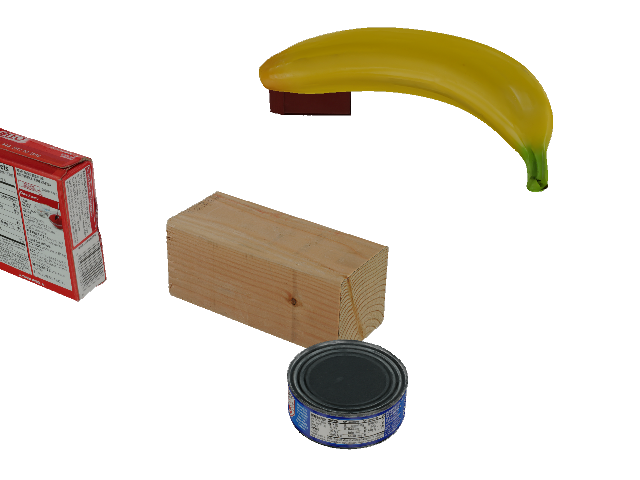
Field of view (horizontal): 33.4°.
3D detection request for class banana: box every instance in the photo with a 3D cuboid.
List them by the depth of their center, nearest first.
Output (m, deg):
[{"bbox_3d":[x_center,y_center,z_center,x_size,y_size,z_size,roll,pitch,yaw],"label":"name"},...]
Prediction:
[{"bbox_3d":[0.055,-0.090,0.608,0.198,0.069,0.037,24,-29,32],"label":"banana"}]

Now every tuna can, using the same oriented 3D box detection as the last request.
[{"bbox_3d":[0.019,0.109,0.761,0.086,0.034,0.086,1,31,-1],"label":"tuna can"}]

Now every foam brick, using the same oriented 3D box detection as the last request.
[{"bbox_3d":[-0.011,-0.160,1.133,0.078,0.051,0.053,-2,12,-19],"label":"foam brick"}]

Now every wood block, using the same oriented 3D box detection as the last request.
[{"bbox_3d":[-0.046,0.031,1.065,0.206,0.091,0.090,19,33,28],"label":"wood block"}]

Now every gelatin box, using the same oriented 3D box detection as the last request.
[{"bbox_3d":[-0.167,-0.016,0.633,0.073,0.089,0.030,18,37,25],"label":"gelatin box"}]
